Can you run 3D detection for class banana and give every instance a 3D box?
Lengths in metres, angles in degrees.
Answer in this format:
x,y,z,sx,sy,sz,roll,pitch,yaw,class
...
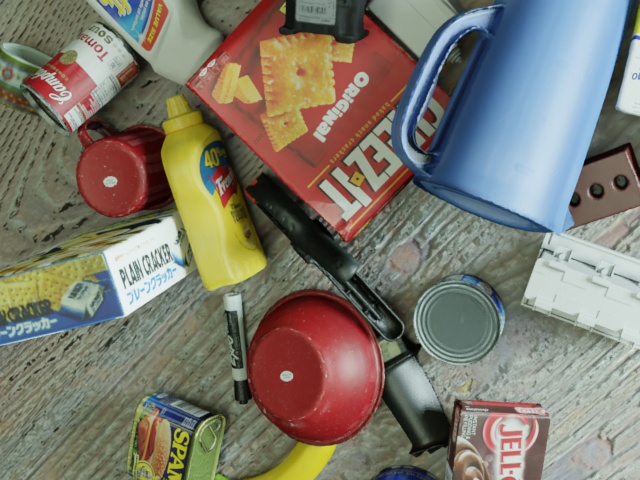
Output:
x,y,z,sx,sy,sz,roll,pitch,yaw,class
-0.033,0.232,1.129,0.198,0.037,0.069,-40,88,22,banana

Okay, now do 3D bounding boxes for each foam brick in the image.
x,y,z,sx,sy,sz,roll,pitch,yaw,class
0.251,-0.048,0.964,0.078,0.051,0.053,-21,95,21,foam brick

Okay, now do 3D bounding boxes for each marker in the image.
x,y,z,sx,sy,sz,roll,pitch,yaw,class
-0.087,0.116,1.130,0.020,0.020,0.121,-2,101,19,marker

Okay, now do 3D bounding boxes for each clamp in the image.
x,y,z,sx,sy,sz,roll,pitch,yaw,class
-0.007,0.001,1.016,0.036,0.164,0.210,-42,64,-4,clamp

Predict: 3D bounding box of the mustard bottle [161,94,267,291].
x,y,z,sx,sy,sz,roll,pitch,yaw,class
-0.113,-0.051,1.061,0.058,0.096,0.191,-17,96,22,mustard bottle

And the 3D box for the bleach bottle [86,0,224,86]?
x,y,z,sx,sy,sz,roll,pitch,yaw,class
-0.174,-0.249,1.056,0.251,0.068,0.103,47,115,2,bleach bottle

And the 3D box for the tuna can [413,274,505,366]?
x,y,z,sx,sy,sz,roll,pitch,yaw,class
0.136,0.077,1.040,0.086,0.033,0.086,4,103,17,tuna can

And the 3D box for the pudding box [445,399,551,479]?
x,y,z,sx,sy,sz,roll,pitch,yaw,class
0.171,0.214,1.041,0.090,0.039,0.113,4,106,-6,pudding box

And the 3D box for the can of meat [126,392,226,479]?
x,y,z,sx,sy,sz,roll,pitch,yaw,class
-0.157,0.223,1.152,0.084,0.057,0.102,18,104,25,can of meat

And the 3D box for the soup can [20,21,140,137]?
x,y,z,sx,sy,sz,roll,pitch,yaw,class
-0.239,-0.162,1.070,0.068,0.068,0.102,44,75,5,soup can

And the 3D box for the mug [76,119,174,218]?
x,y,z,sx,sy,sz,roll,pitch,yaw,class
-0.203,-0.078,1.092,0.093,0.081,0.117,-40,88,22,mug

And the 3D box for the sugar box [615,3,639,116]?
x,y,z,sx,sy,sz,roll,pitch,yaw,class
0.290,-0.194,0.897,0.048,0.093,0.176,17,106,15,sugar box

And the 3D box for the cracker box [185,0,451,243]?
x,y,z,sx,sy,sz,roll,pitch,yaw,class
0.006,-0.128,0.993,0.214,0.072,0.164,45,94,4,cracker box

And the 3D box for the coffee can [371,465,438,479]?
x,y,z,sx,sy,sz,roll,pitch,yaw,class
0.071,0.298,1.053,0.103,0.140,0.103,4,103,17,coffee can

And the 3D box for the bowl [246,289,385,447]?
x,y,z,sx,sy,sz,roll,pitch,yaw,class
-0.018,0.131,1.069,0.162,0.055,0.162,1,92,32,bowl

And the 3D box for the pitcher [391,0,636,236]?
x,y,z,sx,sy,sz,roll,pitch,yaw,class
0.171,-0.135,0.899,0.145,0.149,0.243,20,89,26,pitcher
